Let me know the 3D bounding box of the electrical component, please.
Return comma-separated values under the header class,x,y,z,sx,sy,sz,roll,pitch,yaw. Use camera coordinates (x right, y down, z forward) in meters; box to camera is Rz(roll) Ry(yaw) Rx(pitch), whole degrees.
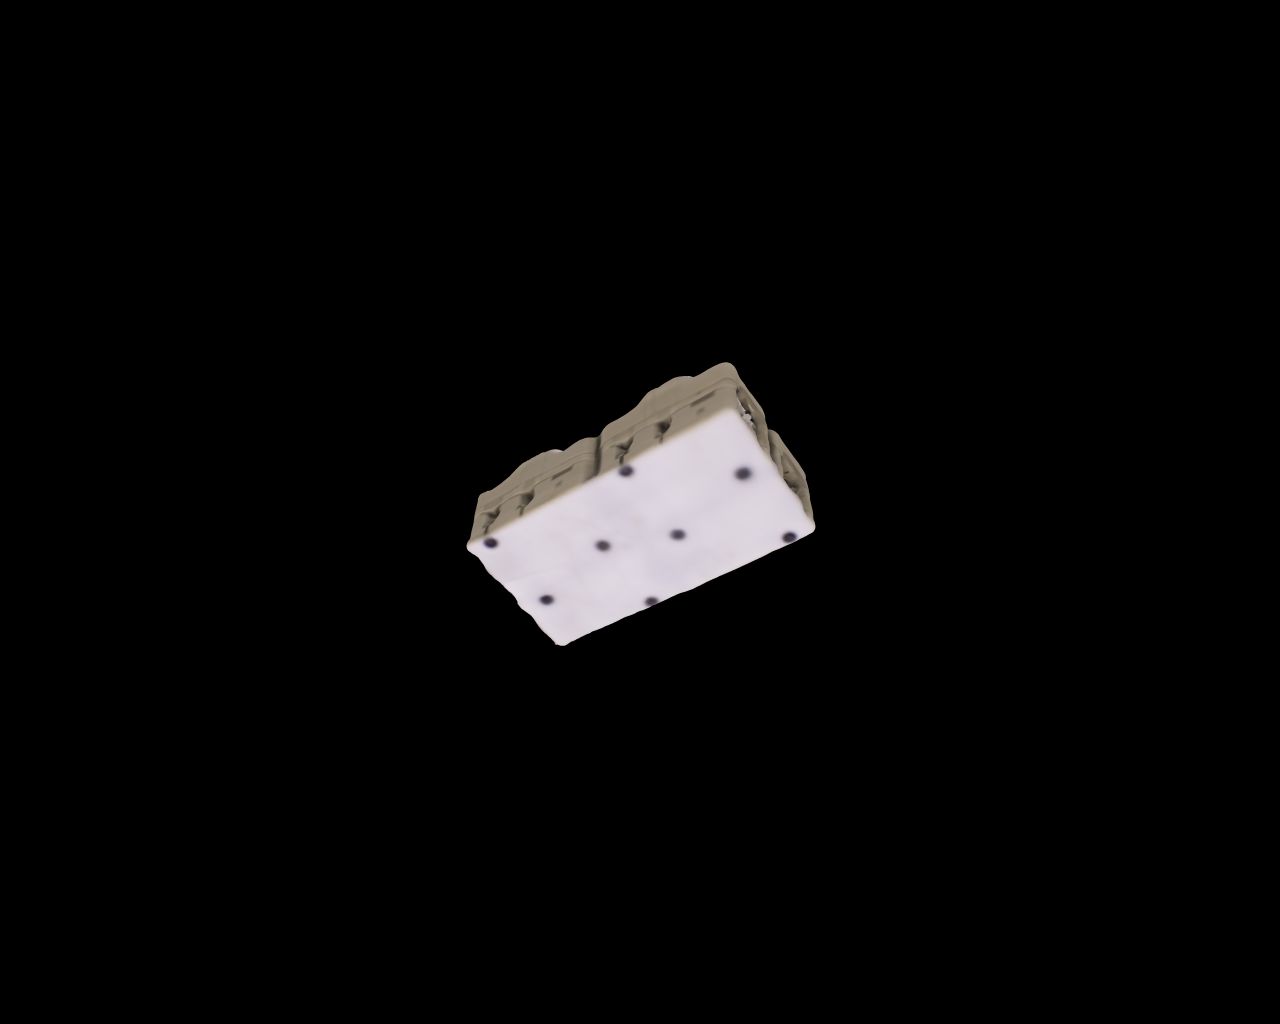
class,x,y,z,sx,sy,sz,roll,pitch,yaw
electrical component,0.001,-0.003,0.650,0.186,0.105,0.060,-27,33,19
